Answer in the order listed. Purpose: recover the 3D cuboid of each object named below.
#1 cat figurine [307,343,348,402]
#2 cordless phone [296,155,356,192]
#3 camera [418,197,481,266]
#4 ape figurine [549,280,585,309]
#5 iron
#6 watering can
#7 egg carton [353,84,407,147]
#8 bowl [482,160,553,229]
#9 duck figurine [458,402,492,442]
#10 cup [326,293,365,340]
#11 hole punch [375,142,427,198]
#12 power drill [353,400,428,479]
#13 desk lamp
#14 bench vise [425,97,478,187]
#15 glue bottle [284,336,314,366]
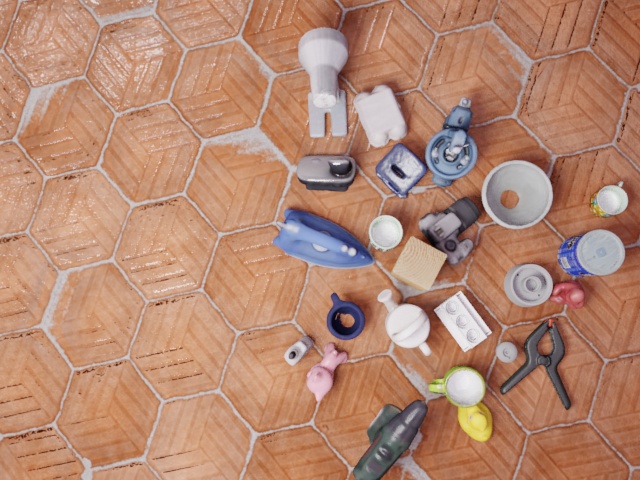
[{"bbox_3d":[0.011,0.315,1.367,0.067,0.118,0.128,29,87,7],"label":"cat figurine"},{"bbox_3d":[0.013,-0.178,1.381,0.147,0.185,0.094,-1,84,5],"label":"cordless phone"},{"bbox_3d":[0.329,-0.030,1.384,0.137,0.101,0.143,-39,83,0],"label":"camera"},{"bbox_3d":[0.594,0.130,1.353,0.076,0.092,0.078,-37,83,0],"label":"ape figurine"},{"bbox_3d":[0.013,0.005,1.385,0.258,0.141,0.119,20,86,6],"label":"iron"},{"bbox_3d":[0.197,0.194,1.326,0.172,0.194,0.101,31,88,7],"label":"watering can"},{"bbox_3d":[0.154,-0.313,1.441,0.107,0.069,0.150,-23,83,2],"label":"egg carton"},{"bbox_3d":[0.472,-0.106,1.394,0.167,0.075,0.167,0,84,4],"label":"bowl"},{"bbox_3d":[0.370,0.426,1.345,0.077,0.086,0.104,-24,83,2],"label":"duck figurine"},{"bbox_3d":[0.058,0.183,1.388,0.091,0.095,0.118,-27,83,2],"label":"cup"},{"bbox_3d":[0.199,-0.169,1.413,0.101,0.091,0.108,-45,83,-1],"label":"hole punch"},{"bbox_3d":[0.159,0.442,1.298,0.075,0.208,0.230,35,88,7],"label":"power drill"},{"bbox_3d":[0.015,-0.375,1.386,0.118,0.213,0.203,-4,84,4],"label":"desk lamp"},{"bbox_3d":[0.309,-0.243,1.347,0.121,0.220,0.207,-2,84,5],"label":"bench vise"},{"bbox_3d":[-0.056,0.265,1.349,0.037,0.173,0.078,43,89,7],"label":"glue bottle"}]
